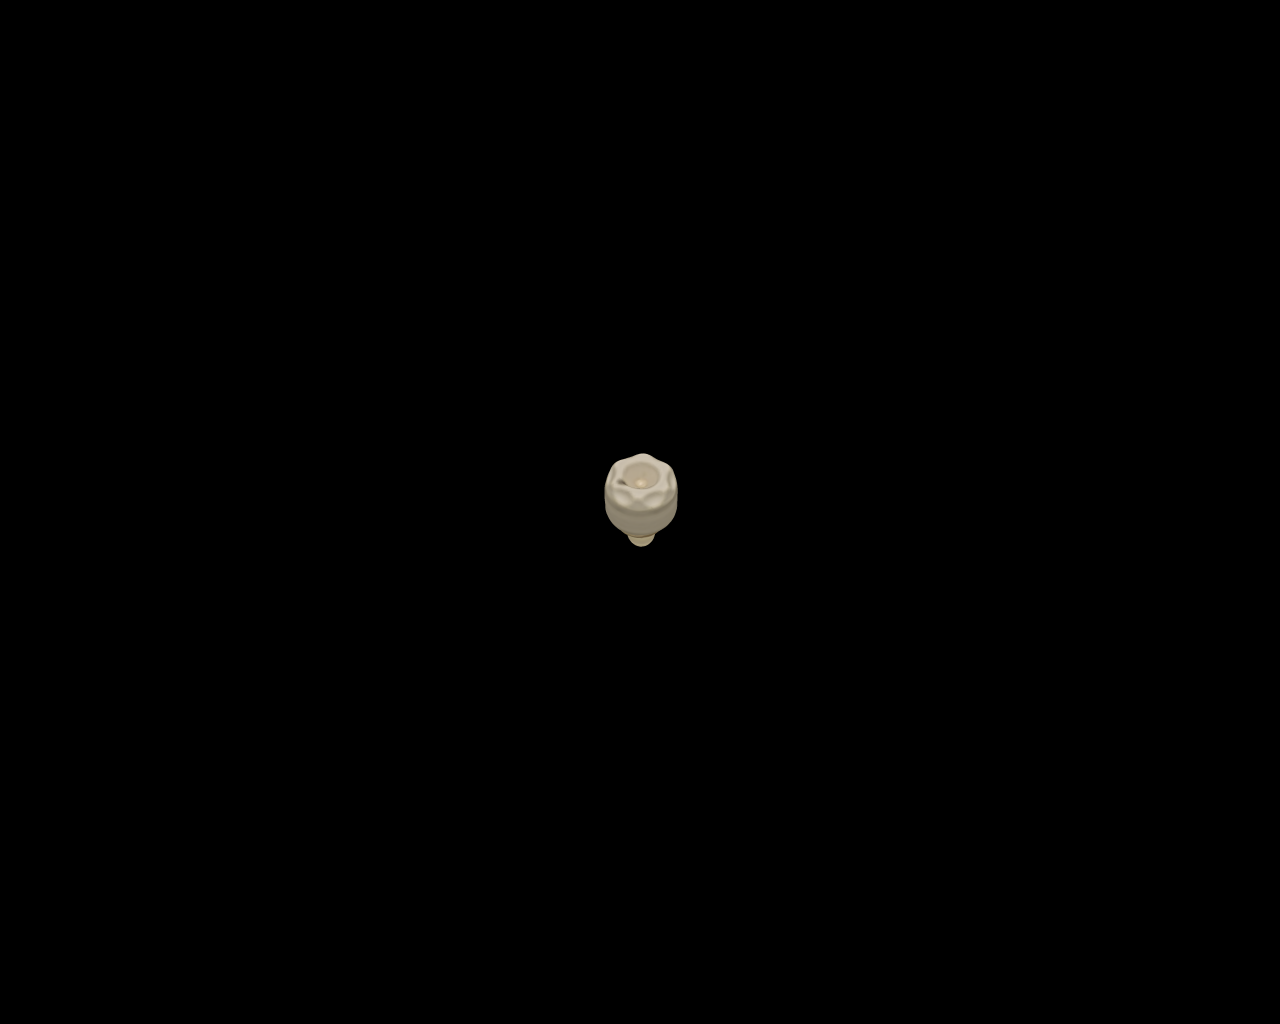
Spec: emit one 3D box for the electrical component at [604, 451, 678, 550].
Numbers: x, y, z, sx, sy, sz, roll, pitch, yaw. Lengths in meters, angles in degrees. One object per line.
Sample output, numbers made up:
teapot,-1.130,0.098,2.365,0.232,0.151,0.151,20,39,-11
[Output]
electrical component,0.001,-0.003,0.650,0.043,0.043,0.062,0,-41,0
